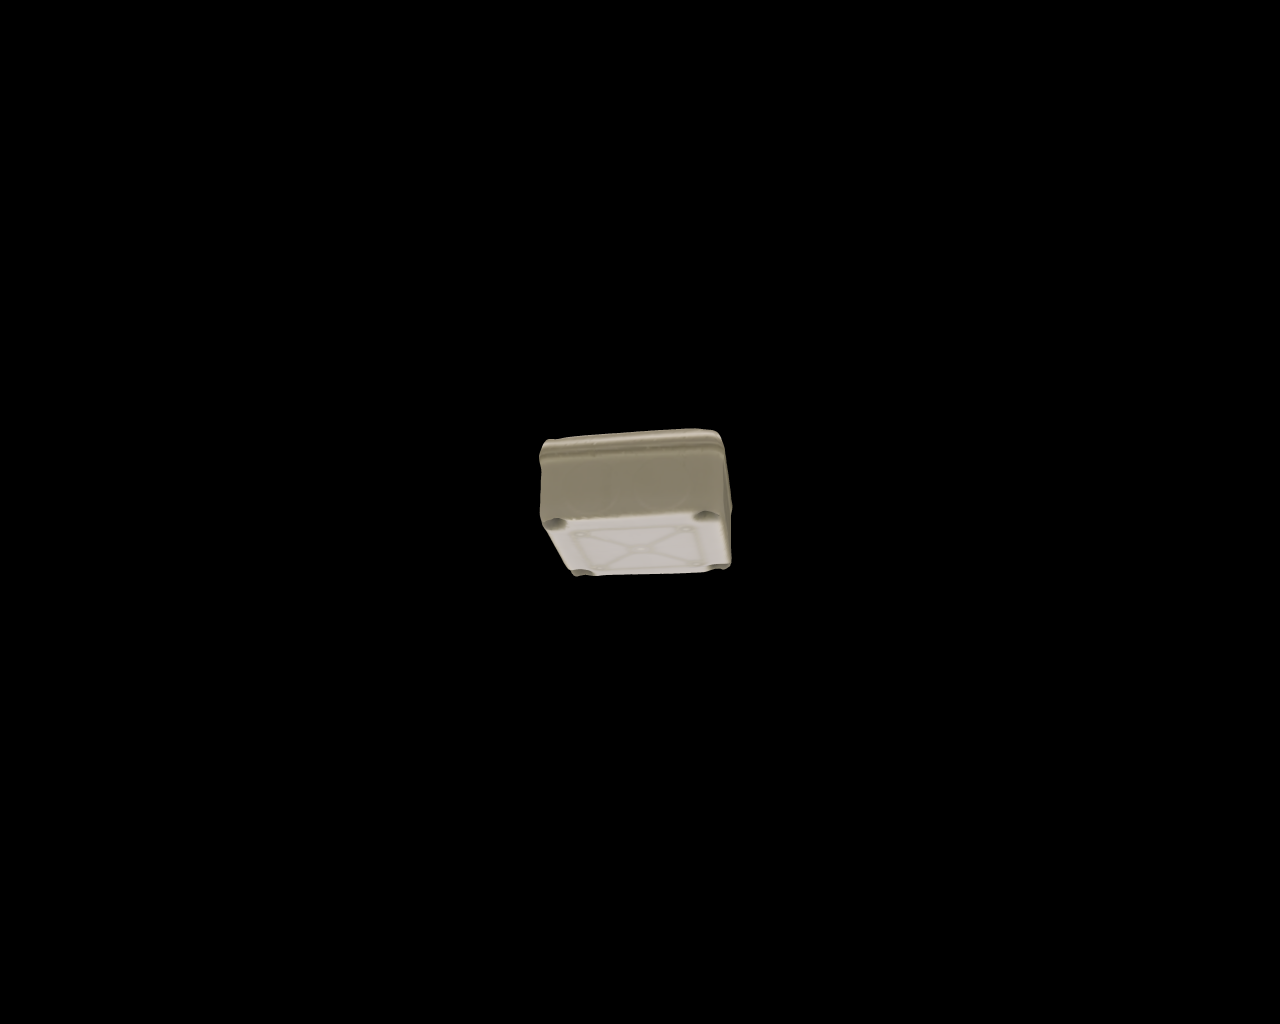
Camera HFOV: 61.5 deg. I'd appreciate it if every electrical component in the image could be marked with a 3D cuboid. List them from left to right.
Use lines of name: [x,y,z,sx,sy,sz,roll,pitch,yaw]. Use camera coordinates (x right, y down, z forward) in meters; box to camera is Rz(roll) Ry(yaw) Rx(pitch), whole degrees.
electrical component: [0.001,-0.003,0.650,0.109,0.056,0.108,-3,-22,7]
